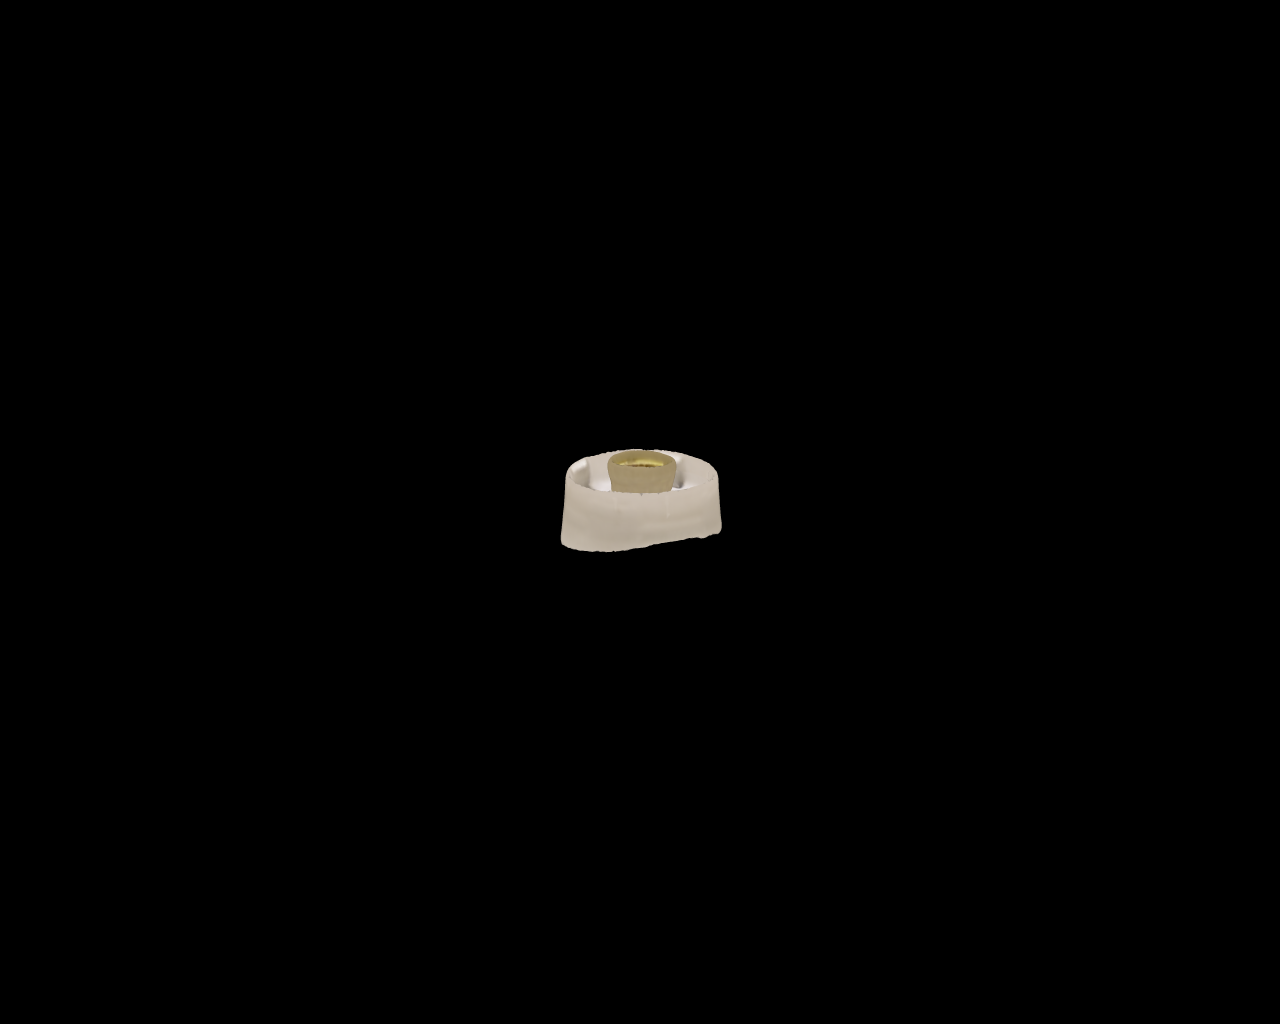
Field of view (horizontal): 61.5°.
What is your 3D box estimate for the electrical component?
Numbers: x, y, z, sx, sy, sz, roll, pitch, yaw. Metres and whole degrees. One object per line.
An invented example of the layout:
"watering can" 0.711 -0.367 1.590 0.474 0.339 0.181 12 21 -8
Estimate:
"electrical component" 0.001 -0.003 0.650 0.099 0.064 0.099 0 20 0
